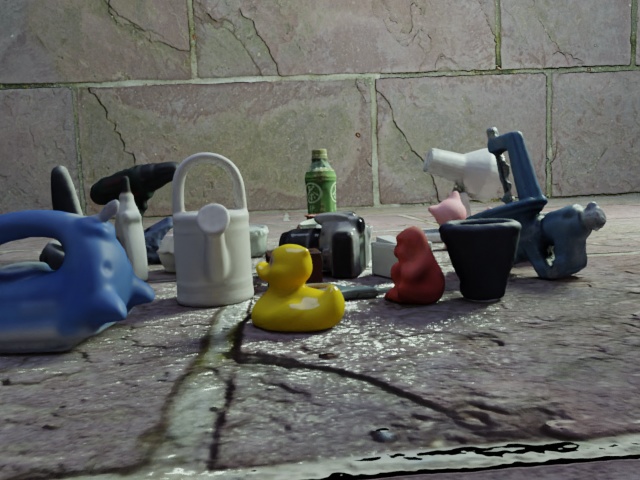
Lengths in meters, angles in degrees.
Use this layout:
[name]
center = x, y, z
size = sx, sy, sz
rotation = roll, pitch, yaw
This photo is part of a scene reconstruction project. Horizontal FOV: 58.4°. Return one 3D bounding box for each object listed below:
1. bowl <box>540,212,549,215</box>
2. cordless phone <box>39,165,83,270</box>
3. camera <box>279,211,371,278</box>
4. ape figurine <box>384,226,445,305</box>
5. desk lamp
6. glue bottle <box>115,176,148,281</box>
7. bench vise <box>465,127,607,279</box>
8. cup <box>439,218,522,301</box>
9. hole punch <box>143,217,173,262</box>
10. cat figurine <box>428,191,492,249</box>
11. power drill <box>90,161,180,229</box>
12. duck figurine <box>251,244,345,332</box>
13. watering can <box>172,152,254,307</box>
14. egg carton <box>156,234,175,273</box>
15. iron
[bowl]
center = 0.383, -0.008, 1.017
size = 0.167, 0.075, 0.167
rotation = -3, 6, 1
[cordless phone]
center = -0.331, -0.006, 0.776
size = 0.094, 0.185, 0.147
rotation = -5, 7, -25
[camera]
center = 0.009, 0.003, 0.943
size = 0.136, 0.101, 0.143
rotation = -1, 6, 13
[ape figurine]
center = 0.110, 0.029, 0.686
size = 0.076, 0.092, 0.078
rotation = -1, 6, 17
[desk lamp]
center = 0.319, -0.107, 1.327
size = 0.203, 0.213, 0.118
rotation = -3, 6, -8
[glue bottle]
center = -0.314, -0.018, 0.941
size = 0.037, 0.173, 0.077
rotation = -7, 8, -38
[bench vise]
center = 0.308, -0.059, 0.836
size = 0.206, 0.220, 0.122
rotation = 1, 7, 32
[cup]
center = 0.187, 0.023, 0.699
size = 0.092, 0.095, 0.117
rotation = -6, 7, -29
[hole punch]
center = -0.345, 0.001, 1.173
size = 0.101, 0.091, 0.108
rotation = -5, 6, -22
[cat figurine]
center = 0.287, -0.040, 1.161
size = 0.127, 0.118, 0.067
rotation = 0, 6, 21
[power drill]
center = -0.405, -0.067, 1.289
size = 0.229, 0.208, 0.076
rotation = -1, 6, 15
[duck figurine]
center = -0.025, 0.047, 0.601
size = 0.104, 0.086, 0.078
rotation = 0, 7, 27
[watering can]
center = -0.138, -0.016, 0.744
size = 0.101, 0.194, 0.172
rotation = -7, 7, -34
[egg carton]
center = -0.209, 0.022, 1.009
size = 0.149, 0.069, 0.107
rotation = 2, 8, 40
[iron]
center = -0.312, 0.034, 0.586
size = 0.258, 0.141, 0.118
rotation = -2, 6, 3
